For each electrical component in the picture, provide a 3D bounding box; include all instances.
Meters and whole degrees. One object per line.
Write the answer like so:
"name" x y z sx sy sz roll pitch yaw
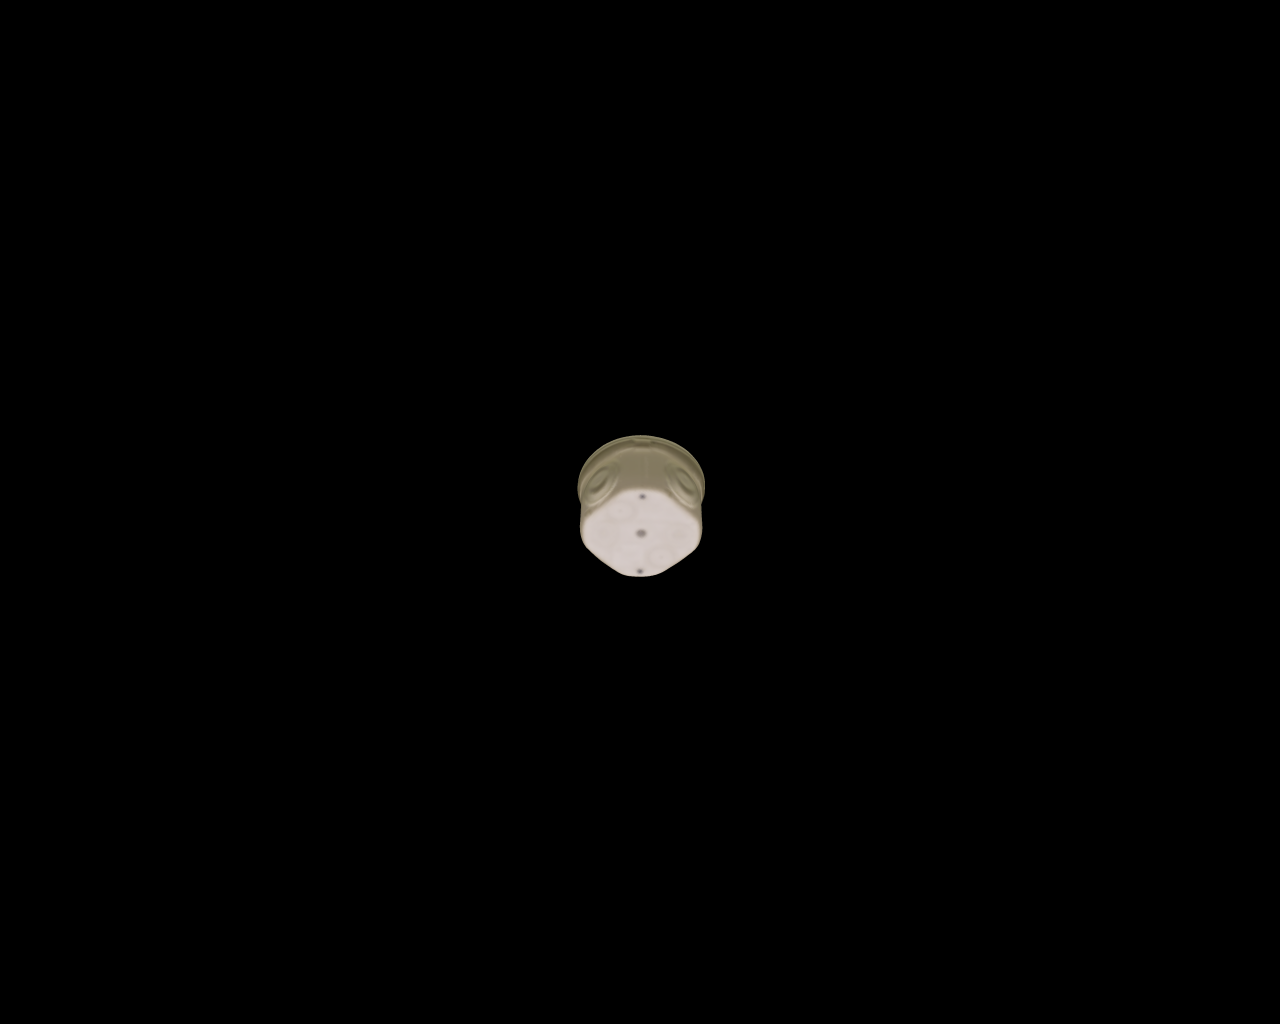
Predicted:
"electrical component" 0.001 -0.003 0.650 0.080 0.080 0.051 0 41 0
